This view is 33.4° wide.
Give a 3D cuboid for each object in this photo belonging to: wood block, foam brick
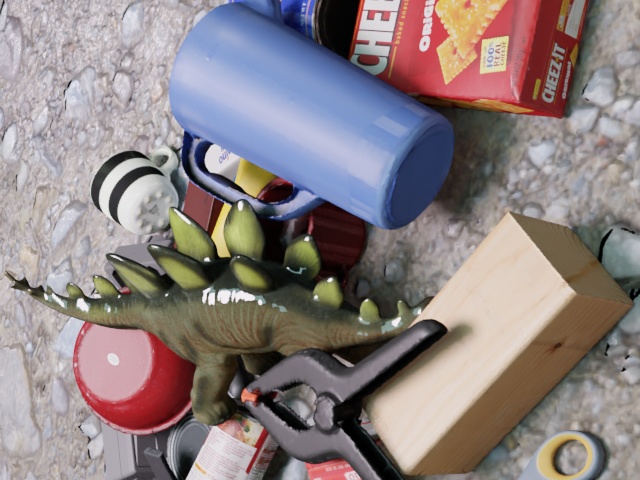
[{"bbox_3d":[0.133,0.087,0.847,0.206,0.090,0.090,-52,50,25],"label":"wood block"},{"bbox_3d":[-0.116,-0.021,1.158,0.053,0.051,0.078,17,94,46],"label":"foam brick"}]

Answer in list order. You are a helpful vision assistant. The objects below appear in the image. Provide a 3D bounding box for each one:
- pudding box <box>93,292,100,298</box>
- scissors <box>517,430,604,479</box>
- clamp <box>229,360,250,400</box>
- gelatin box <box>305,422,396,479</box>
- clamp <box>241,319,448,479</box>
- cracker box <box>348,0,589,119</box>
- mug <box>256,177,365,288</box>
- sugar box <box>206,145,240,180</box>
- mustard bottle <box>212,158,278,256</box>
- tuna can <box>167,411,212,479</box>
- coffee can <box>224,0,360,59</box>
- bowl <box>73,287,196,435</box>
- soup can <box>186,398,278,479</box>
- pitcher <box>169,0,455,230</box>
[{"bbox_3d":[-0.216,0.118,1.204,0.039,0.089,0.113,-3,80,45],"label":"pudding box"},{"bbox_3d":[0.152,0.192,0.860,0.202,0.016,0.096,3,82,47],"label":"scissors"},{"bbox_3d":[-0.131,0.106,1.155,0.120,0.039,0.171,-24,63,31],"label":"clamp"},{"bbox_3d":[0.042,0.182,0.922,0.073,0.089,0.030,-22,91,42],"label":"gelatin box"},{"bbox_3d":[0.020,0.128,0.855,0.210,0.036,0.164,13,97,43],"label":"clamp"},{"bbox_3d":[0.126,-0.199,0.930,0.214,0.071,0.164,14,92,47],"label":"cracker box"},{"bbox_3d":[-0.007,0.001,1.017,0.093,0.081,0.117,-46,52,29],"label":"mug"},{"bbox_3d":[-0.096,-0.158,1.172,0.094,0.048,0.176,-30,64,38],"label":"sugar box"},{"bbox_3d":[-0.068,-0.036,1.084,0.058,0.096,0.192,24,99,9],"label":"mustard bottle"},{"bbox_3d":[-0.123,0.224,1.125,0.086,0.033,0.086,-12,73,44],"label":"tuna can"},{"bbox_3d":[-0.014,-0.222,1.058,0.141,0.102,0.103,18,94,46],"label":"coffee can"},{"bbox_3d":[-0.201,0.124,1.117,0.162,0.055,0.162,-3,82,20],"label":"bowl"},{"bbox_3d":[-0.085,0.215,1.050,0.069,0.068,0.102,26,90,46],"label":"soup can"},{"bbox_3d":[-0.011,-0.098,0.943,0.243,0.144,0.149,32,142,28],"label":"pitcher"}]
